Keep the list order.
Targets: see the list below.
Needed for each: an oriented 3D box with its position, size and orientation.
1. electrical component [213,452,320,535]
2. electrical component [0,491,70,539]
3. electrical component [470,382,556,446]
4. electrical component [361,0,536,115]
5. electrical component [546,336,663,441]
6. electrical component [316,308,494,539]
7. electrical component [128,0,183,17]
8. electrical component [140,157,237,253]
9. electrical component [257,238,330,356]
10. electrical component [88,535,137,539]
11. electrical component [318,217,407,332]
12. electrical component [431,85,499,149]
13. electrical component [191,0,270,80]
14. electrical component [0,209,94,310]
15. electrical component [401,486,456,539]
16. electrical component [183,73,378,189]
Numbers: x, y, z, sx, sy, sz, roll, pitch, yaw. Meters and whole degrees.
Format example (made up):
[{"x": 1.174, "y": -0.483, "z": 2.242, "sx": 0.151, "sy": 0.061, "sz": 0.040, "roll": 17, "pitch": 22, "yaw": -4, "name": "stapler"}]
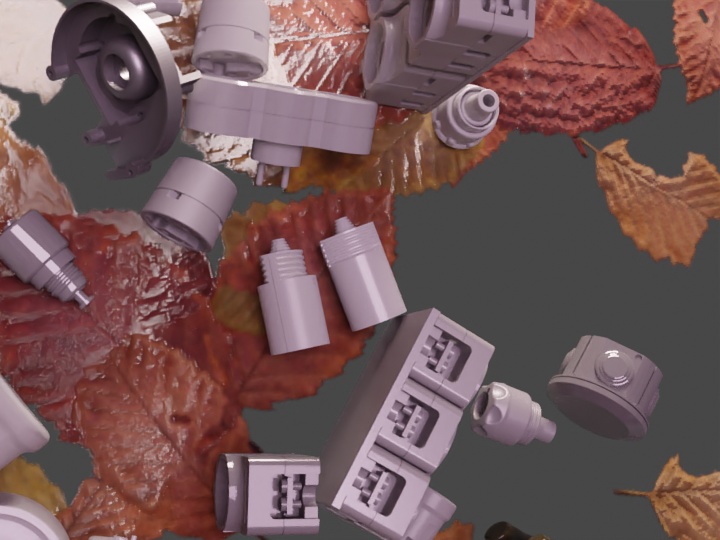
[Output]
[{"x": -0.066, "y": 0.149, "z": 0.726, "sx": 0.056, "sy": 0.089, "sz": 0.050, "roll": 3, "pitch": 82, "yaw": -17, "name": "electrical component"}, {"x": -0.235, "y": 0.197, "z": 0.680, "sx": 0.108, "sy": 0.060, "sz": 0.108, "roll": 2, "pitch": 82, "yaw": -18, "name": "electrical component"}, {"x": 0.118, "y": 0.113, "z": 0.814, "sx": 0.062, "sy": 0.043, "sz": 0.043, "roll": 23, "pitch": 77, "yaw": -15, "name": "electrical component"}, {"x": 0.055, "y": -0.188, "z": 0.758, "sx": 0.060, "sy": 0.186, "sz": 0.105, "roll": 6, "pitch": 81, "yaw": -17, "name": "electrical component"}, {"x": 0.188, "y": 0.092, "z": 0.821, "sx": 0.080, "sy": 0.080, "sz": 0.051, "roll": 36, "pitch": 69, "yaw": -10, "name": "electrical component"}, {"x": 0.028, "y": 0.110, "z": 0.761, "sx": 0.062, "sy": 0.089, "sz": 0.150, "roll": 32, "pitch": 75, "yaw": -12, "name": "electrical component"}, {"x": -0.154, "y": -0.199, "z": 0.770, "sx": 0.046, "sy": 0.040, "sz": 0.040, "roll": -4, "pitch": 84, "yaw": -24, "name": "electrical component"}, {"x": -0.118, "y": -0.046, "z": 0.754, "sx": 0.055, "sy": 0.055, "sz": 0.047, "roll": 29, "pitch": 71, "yaw": -12, "name": "electrical component"}, {"x": -0.051, "y": 0.018, "z": 0.772, "sx": 0.043, "sy": 0.043, "sz": 0.081, "roll": -11, "pitch": 86, "yaw": -19, "name": "electrical component"}, {"x": -0.168, "y": 0.212, "z": 0.711, "sx": 0.040, "sy": 0.040, "sz": 0.078, "roll": 17, "pitch": 78, "yaw": -15, "name": "electrical component"}, {"x": 0.000, "y": 0.000, "z": 0.791, "sx": 0.043, "sy": 0.043, "sz": 0.081, "roll": -21, "pitch": 90, "yaw": -19, "name": "electrical component"}, {"x": 0.086, "y": -0.121, "z": 0.825, "sx": 0.048, "sy": 0.062, "sz": 0.048, "roll": 2, "pitch": 82, "yaw": -18, "name": "electrical component"}, {"x": -0.092, "y": -0.169, "z": 0.779, "sx": 0.055, "sy": 0.055, "sz": 0.047, "roll": 8, "pitch": 77, "yaw": -17, "name": "electrical component"}, {"x": -0.212, "y": -0.005, "z": 0.725, "sx": 0.078, "sy": 0.040, "sz": 0.040, "roll": 47, "pitch": 72, "yaw": -7, "name": "electrical component"}, {"x": 0.042, "y": 0.181, "z": 0.783, "sx": 0.040, "sy": 0.040, "sz": 0.046, "roll": 36, "pitch": 79, "yaw": -11, "name": "electrical component"}, {"x": -0.059, "y": -0.096, "z": 0.781, "sx": 0.138, "sy": 0.052, "sz": 0.073, "roll": 6, "pitch": 102, "yaw": -17, "name": "electrical component"}]
